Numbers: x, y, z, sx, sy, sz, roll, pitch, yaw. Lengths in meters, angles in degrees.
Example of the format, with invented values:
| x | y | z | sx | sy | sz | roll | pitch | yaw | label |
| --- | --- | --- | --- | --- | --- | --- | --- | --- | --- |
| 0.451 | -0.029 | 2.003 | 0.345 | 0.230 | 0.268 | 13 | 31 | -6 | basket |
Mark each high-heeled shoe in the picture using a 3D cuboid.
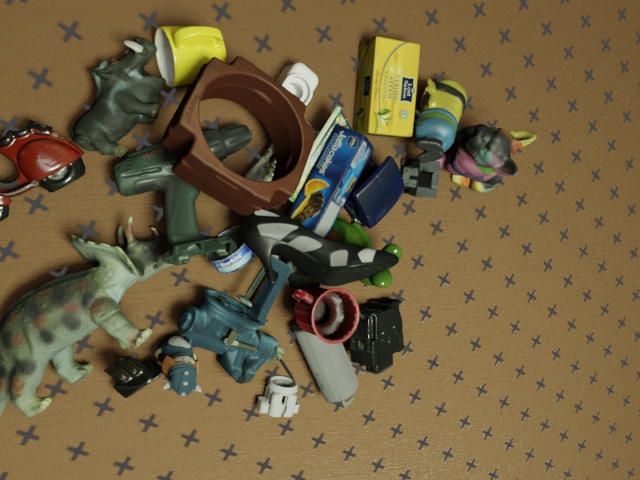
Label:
| x | y | z | sx | sy | sz | roll | pitch | yaw | label |
| --- | --- | --- | --- | --- | --- | --- | --- | --- | --- |
| -0.002 | -0.003 | 0.878 | 0.249 | 0.086 | 0.145 | -5 | 66 | -17 | high-heeled shoe |

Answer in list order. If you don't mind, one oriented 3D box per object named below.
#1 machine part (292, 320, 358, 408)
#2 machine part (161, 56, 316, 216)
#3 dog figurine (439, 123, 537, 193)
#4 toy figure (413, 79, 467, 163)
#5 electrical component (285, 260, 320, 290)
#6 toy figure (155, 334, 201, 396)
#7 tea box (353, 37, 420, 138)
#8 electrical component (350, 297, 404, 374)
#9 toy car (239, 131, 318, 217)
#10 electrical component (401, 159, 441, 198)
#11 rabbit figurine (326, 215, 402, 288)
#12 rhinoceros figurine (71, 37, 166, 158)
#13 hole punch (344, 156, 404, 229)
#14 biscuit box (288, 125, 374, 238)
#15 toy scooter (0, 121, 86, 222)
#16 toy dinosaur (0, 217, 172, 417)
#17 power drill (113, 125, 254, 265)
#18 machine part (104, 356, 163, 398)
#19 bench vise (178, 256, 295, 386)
| x | y | z | sx | sy | sz | roll | pitch | yaw | label |
| --- | --- | --- | --- | --- | --- | --- | --- | --- | --- |
| 0.011 | 0.219 | 1.020 | 0.079 | 0.079 | 0.243 | -28 | 110 | -18 | machine part |
| -0.118 | -0.154 | 0.810 | 0.201 | 0.087 | 0.201 | 31 | 60 | -24 | machine part |
| 0.329 | -0.155 | 1.024 | 0.191 | 0.219 | 0.108 | 31 | 89 | -25 | dog figurine |
| 0.225 | -0.224 | 1.010 | 0.089 | 0.082 | 0.180 | 17 | 56 | -3 | toy figure |
| -0.030 | 0.071 | 0.979 | 0.021 | 0.063 | 0.093 | -54 | 137 | -34 | electrical component |
| -0.229 | 0.198 | 0.865 | 0.064 | 0.155 | 0.057 | -16 | 108 | -20 | toy figure |
| 0.122 | -0.277 | 0.992 | 0.098 | 0.068 | 0.169 | -1 | 98 | -24 | tea box |
| 0.112 | 0.189 | 1.050 | 0.115 | 0.058 | 0.134 | -16 | 105 | -47 | electrical component |
| -0.078 | -0.122 | 0.934 | 0.073 | 0.056 | 0.201 | 41 | 81 | -25 | toy car |
| 0.199 | -0.118 | 1.026 | 0.048 | 0.119 | 0.074 | 1 | 96 | -24 | electrical component |
| 0.078 | 0.030 | 0.993 | 0.170 | 0.159 | 0.121 | 29 | 76 | -41 | rabbit figurine |
| -0.300 | -0.213 | 0.815 | 0.112 | 0.073 | 0.190 | 32 | 87 | -15 | rhinoceros figurine |
| 0.101 | -0.091 | 1.005 | 0.142 | 0.092 | 0.115 | -49 | 118 | -14 | hole punch |
| 0.016 | -0.095 | 0.933 | 0.202 | 0.063 | 0.059 | -62 | 156 | 1 | biscuit box |
| -0.441 | -0.113 | 0.764 | 0.184 | 0.075 | 0.135 | -31 | 109 | -12 | toy scooter |
| -0.392 | 0.124 | 0.808 | 0.405 | 0.131 | 0.192 | -34 | 94 | -7 | toy dinosaur |
| -0.193 | -0.074 | 0.845 | 0.232 | 0.086 | 0.207 | -14 | 82 | -16 | power drill |
| -0.296 | 0.217 | 0.860 | 0.084 | 0.138 | 0.039 | -29 | 73 | -14 | machine part |
| -0.116 | 0.123 | 0.927 | 0.223 | 0.129 | 0.240 | 30 | 90 | -28 | bench vise |
